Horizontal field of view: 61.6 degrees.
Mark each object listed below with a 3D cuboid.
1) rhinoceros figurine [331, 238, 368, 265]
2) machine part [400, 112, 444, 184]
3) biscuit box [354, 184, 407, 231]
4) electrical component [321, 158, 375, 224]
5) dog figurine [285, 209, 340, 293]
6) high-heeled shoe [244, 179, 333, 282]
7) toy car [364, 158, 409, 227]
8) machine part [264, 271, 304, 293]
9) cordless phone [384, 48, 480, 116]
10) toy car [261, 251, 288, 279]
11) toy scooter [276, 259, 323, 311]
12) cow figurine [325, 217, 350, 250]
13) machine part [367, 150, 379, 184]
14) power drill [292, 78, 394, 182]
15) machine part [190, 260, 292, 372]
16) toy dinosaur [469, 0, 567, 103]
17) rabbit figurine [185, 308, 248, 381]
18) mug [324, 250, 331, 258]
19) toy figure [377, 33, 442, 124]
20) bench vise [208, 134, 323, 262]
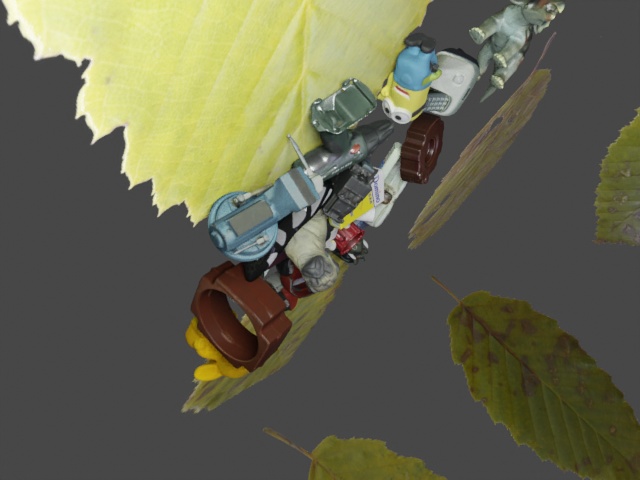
[{"bbox_3d":[0.092,0.029,1.640,0.073,0.112,0.190,-39,173,-10],"label":"rhinoceros figurine"},{"bbox_3d":[0.260,-0.230,1.356,0.179,0.056,0.179,-43,143,-45],"label":"machine part"},{"bbox_3d":[0.157,-0.109,1.531,0.202,0.059,0.062,-46,167,5],"label":"biscuit box"},{"bbox_3d":[0.058,-0.117,1.142,0.134,0.058,0.115,-49,-153,24],"label":"electrical component"},{"bbox_3d":[-0.006,0.004,1.152,0.172,0.191,0.121,-42,165,-17],"label":"dog figurine"},{"bbox_3d":[-0.061,-0.027,1.077,0.145,0.086,0.248,12,107,-53],"label":"high-heeled shoe"},{"bbox_3d":[0.180,-0.129,1.456,0.201,0.074,0.056,-60,166,12],"label":"toy car"},{"bbox_3d":[-0.072,0.099,1.456,0.243,0.079,0.079,-36,163,-33],"label":"machine part"},{"bbox_3d":[0.225,-0.324,1.119,0.184,0.089,0.146,-14,152,-26],"label":"cordless phone"},{"bbox_3d":[-0.092,0.022,1.240,0.202,0.053,0.089,-32,151,-27],"label":"toy car"},{"bbox_3d":[-0.047,0.094,1.361,0.135,0.075,0.183,-6,116,-24],"label":"toy scooter"},{"bbox_3d":[-0.002,-0.002,1.383,0.098,0.068,0.167,-13,143,-53],"label":"cow figurine"},{"bbox_3d":[0.101,-0.159,1.236,0.084,0.039,0.138,-46,154,-19],"label":"machine part"},{"bbox_3d":[0.050,-0.197,0.969,0.232,0.086,0.207,-34,170,-11],"label":"power drill"},{"bbox_3d":[-0.165,0.157,1.117,0.087,0.201,0.201,-33,161,-43],"label":"machine part"},{"bbox_3d":[0.439,-0.462,1.232,0.192,0.131,0.404,-45,171,2],"label":"toy dinosaur"},{"bbox_3d":[-0.241,0.265,1.275,0.162,0.173,0.122,-55,167,20],"label":"rabbit figurine"},{"bbox_3d":[-0.012,0.083,1.590,0.109,0.081,0.107,-28,147,-29],"label":"mug"},{"bbox_3d":[0.176,-0.298,1.011,0.089,0.082,0.180,-16,146,-22],"label":"toy figure"},{"bbox_3d":[-0.106,-0.043,0.919,0.223,0.129,0.240,-47,-171,-28],"label":"bench vise"}]
